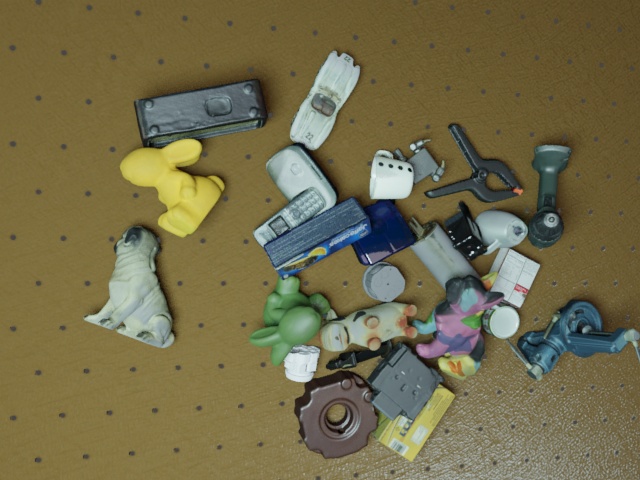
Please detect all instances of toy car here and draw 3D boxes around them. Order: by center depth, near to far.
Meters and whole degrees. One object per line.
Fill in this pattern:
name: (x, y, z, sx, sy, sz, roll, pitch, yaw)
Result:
toy car: (0.010, -0.272, 1.049, 0.073, 0.056, 0.201, 28, 88, -14)

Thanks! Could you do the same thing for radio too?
radio: (-0.211, -0.223, 0.962, 0.230, 0.131, 0.073, -15, 96, -12)

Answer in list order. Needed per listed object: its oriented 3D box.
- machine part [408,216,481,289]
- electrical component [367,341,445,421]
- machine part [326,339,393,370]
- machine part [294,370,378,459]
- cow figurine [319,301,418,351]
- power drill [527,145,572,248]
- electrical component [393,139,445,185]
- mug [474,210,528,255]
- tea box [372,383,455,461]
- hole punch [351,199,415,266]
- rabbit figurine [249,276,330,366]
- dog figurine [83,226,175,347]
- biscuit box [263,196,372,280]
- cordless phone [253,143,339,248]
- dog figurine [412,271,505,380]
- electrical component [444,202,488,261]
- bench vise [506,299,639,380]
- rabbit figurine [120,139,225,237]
machine part: (0.263, 0.046, 1.125, 0.079, 0.079, 0.243, -43, 102, -7)
electrical component: (0.163, 0.288, 1.068, 0.115, 0.058, 0.134, 39, 82, 2)
machine part: (0.084, 0.239, 1.105, 0.139, 0.084, 0.039, -12, 72, -21)
machine part: (0.034, 0.360, 1.106, 0.179, 0.056, 0.179, -1, 95, -13)
cow figurine: (0.085, 0.172, 1.082, 0.195, 0.127, 0.085, -13, 98, -27)
power drill: (0.474, -0.088, 1.107, 0.086, 0.231, 0.207, 0, 73, 17)
electrical component: (0.208, -0.158, 1.100, 0.078, 0.045, 0.102, -30, 89, 5)
mug: (0.376, -0.015, 1.132, 0.109, 0.107, 0.080, -43, 101, -9)
tea box: (0.194, 0.363, 1.138, 0.098, 0.068, 0.169, 38, 84, -13)
hole punch: (0.117, -0.015, 1.081, 0.142, 0.092, 0.115, -27, 96, -6)
rabbit figurine: (-0.059, 0.149, 1.008, 0.159, 0.170, 0.121, -45, 102, -7)
dog figurine: (-0.315, 0.087, 0.988, 0.172, 0.121, 0.190, 41, 64, -46)
biscuit box: (-0.002, -0.003, 1.022, 0.203, 0.059, 0.063, -28, 61, -5)
cordless phone: (-0.072, -0.082, 1.034, 0.184, 0.089, 0.146, -39, 102, -3)
dog figurine: (0.298, 0.163, 1.075, 0.191, 0.108, 0.219, 33, 122, -13)
electrical component: (0.300, -0.024, 1.125, 0.048, 0.119, 0.074, -35, 135, 26)
bench vise: (0.543, 0.210, 1.133, 0.224, 0.241, 0.128, -31, 98, -26)
rabbit figurine: (-0.266, -0.108, 0.964, 0.173, 0.122, 0.162, 34, 81, -13)
